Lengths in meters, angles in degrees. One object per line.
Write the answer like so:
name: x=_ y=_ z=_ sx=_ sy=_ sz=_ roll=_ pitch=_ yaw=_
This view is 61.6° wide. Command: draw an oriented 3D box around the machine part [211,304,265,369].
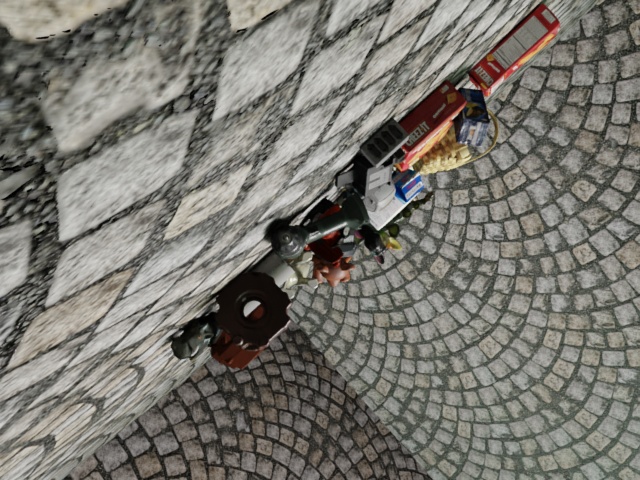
machine part: x=-0.191 y=0.219 z=1.398 sx=0.201 sy=0.087 sz=0.201 roll=-48 pitch=-157 yaw=15

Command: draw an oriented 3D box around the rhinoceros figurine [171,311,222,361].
rhinoceros figurine: x=-0.293 y=0.234 z=1.293 sx=0.112 sy=0.073 sz=0.190 roll=-42 pitch=176 yaw=23

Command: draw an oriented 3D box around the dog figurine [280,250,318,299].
dog figurine: x=-0.100 y=0.080 z=1.443 sx=0.172 sy=0.121 sz=0.191 roll=-4 pitch=-173 yaw=-15

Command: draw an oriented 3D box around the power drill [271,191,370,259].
power drill: x=-0.004 y=-0.021 z=1.101 sx=0.207 sy=0.086 sz=0.232 roll=-31 pitch=177 yaw=-13

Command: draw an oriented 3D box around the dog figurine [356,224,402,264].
dog figurine: x=0.155 y=-0.037 z=1.639 sx=0.108 sy=0.219 sz=0.191 roll=-40 pitch=176 yaw=19

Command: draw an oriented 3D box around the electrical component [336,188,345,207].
electrical component: x=0.071 y=-0.096 z=1.329 sx=0.102 sy=0.078 sz=0.045 roll=-42 pitch=-164 yaw=29

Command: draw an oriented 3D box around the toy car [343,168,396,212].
toy car: x=0.115 y=-0.112 z=1.206 sx=0.109 sy=0.103 sz=0.161 roll=-40 pitch=164 yaw=-16

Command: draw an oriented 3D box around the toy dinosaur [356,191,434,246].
toy dinosaur: x=0.174 y=-0.073 z=1.796 sx=0.472 sy=0.105 sz=0.198 roll=-18 pitch=-145 yaw=39

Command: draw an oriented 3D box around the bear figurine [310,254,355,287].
bear figurine: x=0.037 y=0.085 z=1.505 sx=0.120 sy=0.131 sz=0.196 roll=-4 pitch=-161 yaw=-5

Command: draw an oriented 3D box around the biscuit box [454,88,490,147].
biscuit box: x=0.341 y=-0.284 z=1.222 sx=0.203 sy=0.059 sz=0.062 roll=-75 pitch=174 yaw=-53

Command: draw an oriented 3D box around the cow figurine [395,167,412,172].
cow figurine: x=0.200 y=-0.182 z=1.588 sx=0.167 sy=0.068 sz=0.098 roll=-47 pitch=169 yaw=20

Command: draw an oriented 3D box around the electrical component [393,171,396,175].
electrical component: x=0.133 y=-0.150 z=1.394 sx=0.115 sy=0.058 sz=0.134 roll=-42 pitch=176 yaw=33

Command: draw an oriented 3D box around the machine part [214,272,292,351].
machine part: x=-0.150 y=0.158 z=1.210 sx=0.179 sy=0.179 sz=0.056 roll=-41 pitch=172 yaw=-13

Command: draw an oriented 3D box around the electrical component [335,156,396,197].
electrical component: x=0.091 y=-0.131 z=1.082 sx=0.119 sy=0.048 sz=0.074 roll=-23 pitch=137 yaw=-29

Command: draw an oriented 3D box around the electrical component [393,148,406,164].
electrical component: x=0.154 y=-0.189 z=1.132 sx=0.021 sy=0.063 sz=0.094 roll=-42 pitch=175 yaw=-2

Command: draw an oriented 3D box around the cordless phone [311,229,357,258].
cordless phone: x=-0.004 y=-0.004 z=1.458 sx=0.146 sy=0.088 sz=0.184 roll=-3 pitch=-173 yaw=-41

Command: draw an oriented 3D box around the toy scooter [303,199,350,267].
toy scooter: x=0.018 y=-0.006 z=1.272 sx=0.075 sy=0.135 sz=0.184 roll=-37 pitch=172 yaw=-38

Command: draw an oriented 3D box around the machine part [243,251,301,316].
machine part: x=-0.145 y=0.103 z=1.294 sx=0.243 sy=0.079 sz=0.079 roll=-43 pitch=176 yaw=-3
